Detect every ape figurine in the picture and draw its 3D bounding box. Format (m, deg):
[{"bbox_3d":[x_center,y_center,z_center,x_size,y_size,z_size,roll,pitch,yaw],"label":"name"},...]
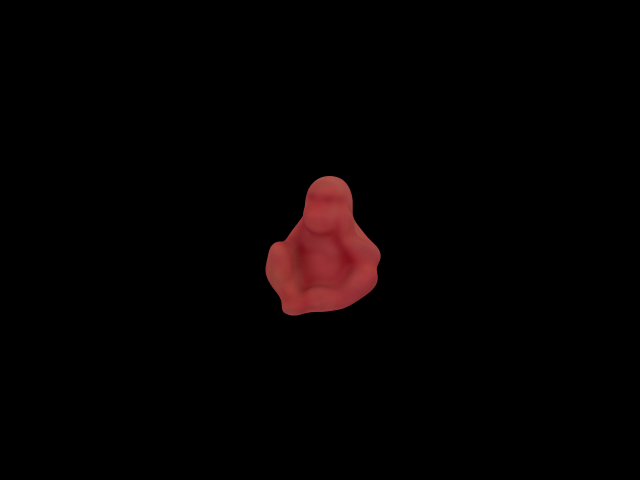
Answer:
[{"bbox_3d":[0.004,0.001,0.400,0.077,0.092,0.076,1,5,16],"label":"ape figurine"}]
